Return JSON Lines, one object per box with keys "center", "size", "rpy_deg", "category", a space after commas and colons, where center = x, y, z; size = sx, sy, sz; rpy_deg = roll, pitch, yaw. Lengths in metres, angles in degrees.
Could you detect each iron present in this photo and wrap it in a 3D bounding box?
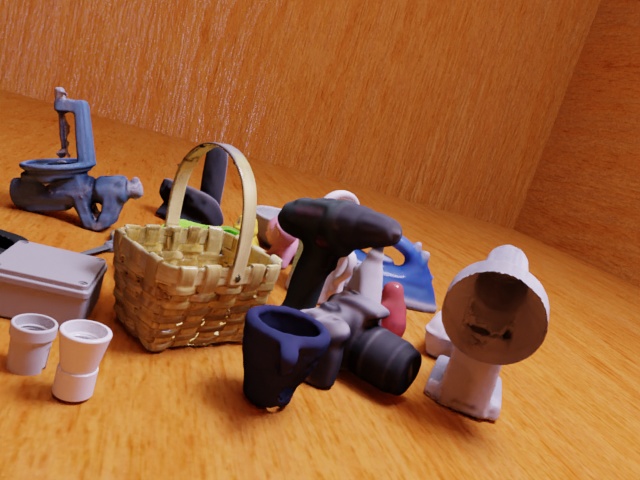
{"center": [0.127, 0.040, 1.133], "size": [0.258, 0.141, 0.119], "rpy_deg": [18, 12, 4], "category": "iron"}

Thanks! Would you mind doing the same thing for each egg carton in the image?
{"center": [0.233, 0.156, 0.927], "size": [0.107, 0.069, 0.151], "rpy_deg": [22, 13, 23], "category": "egg carton"}

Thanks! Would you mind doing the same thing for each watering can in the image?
{"center": [0.007, 0.003, 1.000], "size": [0.172, 0.194, 0.101], "rpy_deg": [24, 14, 29], "category": "watering can"}

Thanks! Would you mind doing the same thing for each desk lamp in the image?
{"center": [0.210, 0.114, 0.733], "size": [0.117, 0.213, 0.204], "rpy_deg": [20, 12, 14], "category": "desk lamp"}

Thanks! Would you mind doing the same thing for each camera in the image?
{"center": [0.051, 0.129, 0.712], "size": [0.136, 0.101, 0.144], "rpy_deg": [25, 14, 33], "category": "camera"}

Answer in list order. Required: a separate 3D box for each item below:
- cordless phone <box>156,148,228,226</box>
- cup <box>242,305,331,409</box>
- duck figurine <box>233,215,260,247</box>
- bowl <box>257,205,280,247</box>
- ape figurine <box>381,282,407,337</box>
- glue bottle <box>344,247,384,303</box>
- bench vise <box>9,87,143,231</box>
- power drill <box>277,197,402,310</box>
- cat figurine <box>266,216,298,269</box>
{"center": [-0.260, -0.122, 1.211], "size": [0.147, 0.185, 0.094], "rpy_deg": [22, 13, 20], "category": "cordless phone"}
{"center": [-0.043, 0.130, 0.589], "size": [0.092, 0.095, 0.117], "rpy_deg": [15, 12, -9], "category": "cup"}
{"center": [-0.144, -0.008, 1.101], "size": [0.077, 0.086, 0.105], "rpy_deg": [20, 12, 11], "category": "duck figurine"}
{"center": [-0.077, -0.016, 1.262], "size": [0.167, 0.075, 0.167], "rpy_deg": [17, 12, -3], "category": "bowl"}
{"center": [0.109, 0.109, 0.910], "size": [0.078, 0.092, 0.076], "rpy_deg": [11, 13, -27], "category": "ape figurine"}
{"center": [0.064, 0.070, 0.829], "size": [0.037, 0.173, 0.078], "rpy_deg": [11, 13, -28], "category": "glue bottle"}
{"center": [-0.410, -0.139, 0.994], "size": [0.208, 0.220, 0.121], "rpy_deg": [11, 13, -26], "category": "bench vise"}
{"center": [0.007, 0.038, 0.804], "size": [0.076, 0.208, 0.228], "rpy_deg": [7, 16, -40], "category": "power drill"}
{"center": [-0.063, -0.006, 1.131], "size": [0.067, 0.118, 0.128], "rpy_deg": [26, 14, 35], "category": "cat figurine"}
